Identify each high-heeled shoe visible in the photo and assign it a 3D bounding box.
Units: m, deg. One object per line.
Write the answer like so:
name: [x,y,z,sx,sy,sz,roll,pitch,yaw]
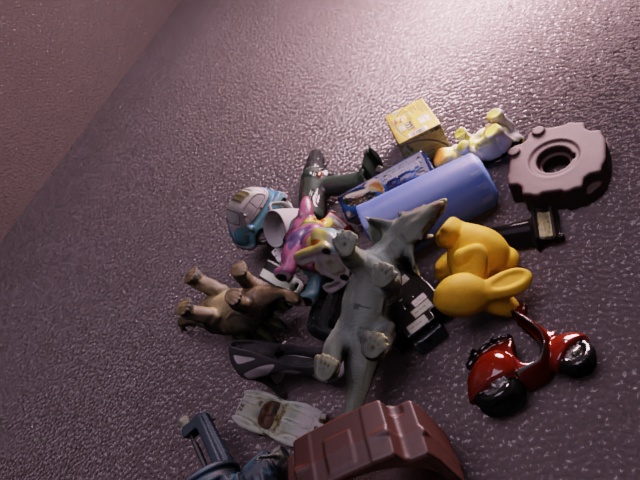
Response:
high-heeled shoe: [-0.038,0.188,0.940,0.249,0.145,0.086,-33,13,18]

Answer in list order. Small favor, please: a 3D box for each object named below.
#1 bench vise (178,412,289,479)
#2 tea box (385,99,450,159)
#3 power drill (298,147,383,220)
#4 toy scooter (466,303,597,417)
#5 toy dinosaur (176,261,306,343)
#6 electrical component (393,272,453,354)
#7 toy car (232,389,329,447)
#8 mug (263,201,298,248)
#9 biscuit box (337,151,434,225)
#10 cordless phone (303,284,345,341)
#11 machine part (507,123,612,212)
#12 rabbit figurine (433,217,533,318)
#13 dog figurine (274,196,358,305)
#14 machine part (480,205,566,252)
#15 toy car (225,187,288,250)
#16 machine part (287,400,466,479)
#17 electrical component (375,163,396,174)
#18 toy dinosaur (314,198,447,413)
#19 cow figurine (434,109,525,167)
bench vise: [-0.167,0.377,0.898,0.223,0.128,0.241,-49,52,10]
tea box: [0.209,-0.234,1.169,0.098,0.068,0.170,-24,30,12]
power drill: [0.039,-0.149,1.250,0.207,0.085,0.232,-8,51,29]
toy scooter: [0.283,0.162,0.770,0.184,0.075,0.135,-30,41,10]
toy dinosaur: [-0.185,0.142,1.069,0.472,0.198,0.105,-10,51,43]
electrical component: [0.157,0.126,0.919,0.115,0.058,0.134,-39,39,7]
toy car: [-0.070,0.312,0.936,0.202,0.056,0.073,2,56,41]
mug: [-0.064,-0.037,1.169,0.110,0.107,0.080,57,134,29]
biscuit box: [0.139,-0.104,1.101,0.203,0.059,0.063,-28,72,20]
cordless phone: [0.004,0.129,1.041,0.184,0.088,0.146,-12,47,46]
machine part: [0.415,-0.129,0.940,0.179,0.056,0.179,-21,45,23]
rabbit figurine: [0.242,0.066,0.851,0.163,0.121,0.173,23,40,19]
dog figurine: [-0.002,-0.003,1.011,0.191,0.108,0.219,-34,29,34]
machine part: [0.338,-0.013,0.915,0.139,0.039,0.084,-16,54,26]
toy car: [-0.152,-0.063,1.206,0.109,0.102,0.161,22,73,46]
machine part: [0.073,0.306,0.710,0.201,0.201,0.087,-31,36,14]
electrical component: [0.164,-0.132,1.163,0.102,0.045,0.078,14,92,48]
toy dinosaur: [0.080,0.114,0.845,0.131,0.192,0.404,16,89,25]
cow figurine: [0.310,-0.177,1.056,0.167,0.098,0.068,-28,42,46]
